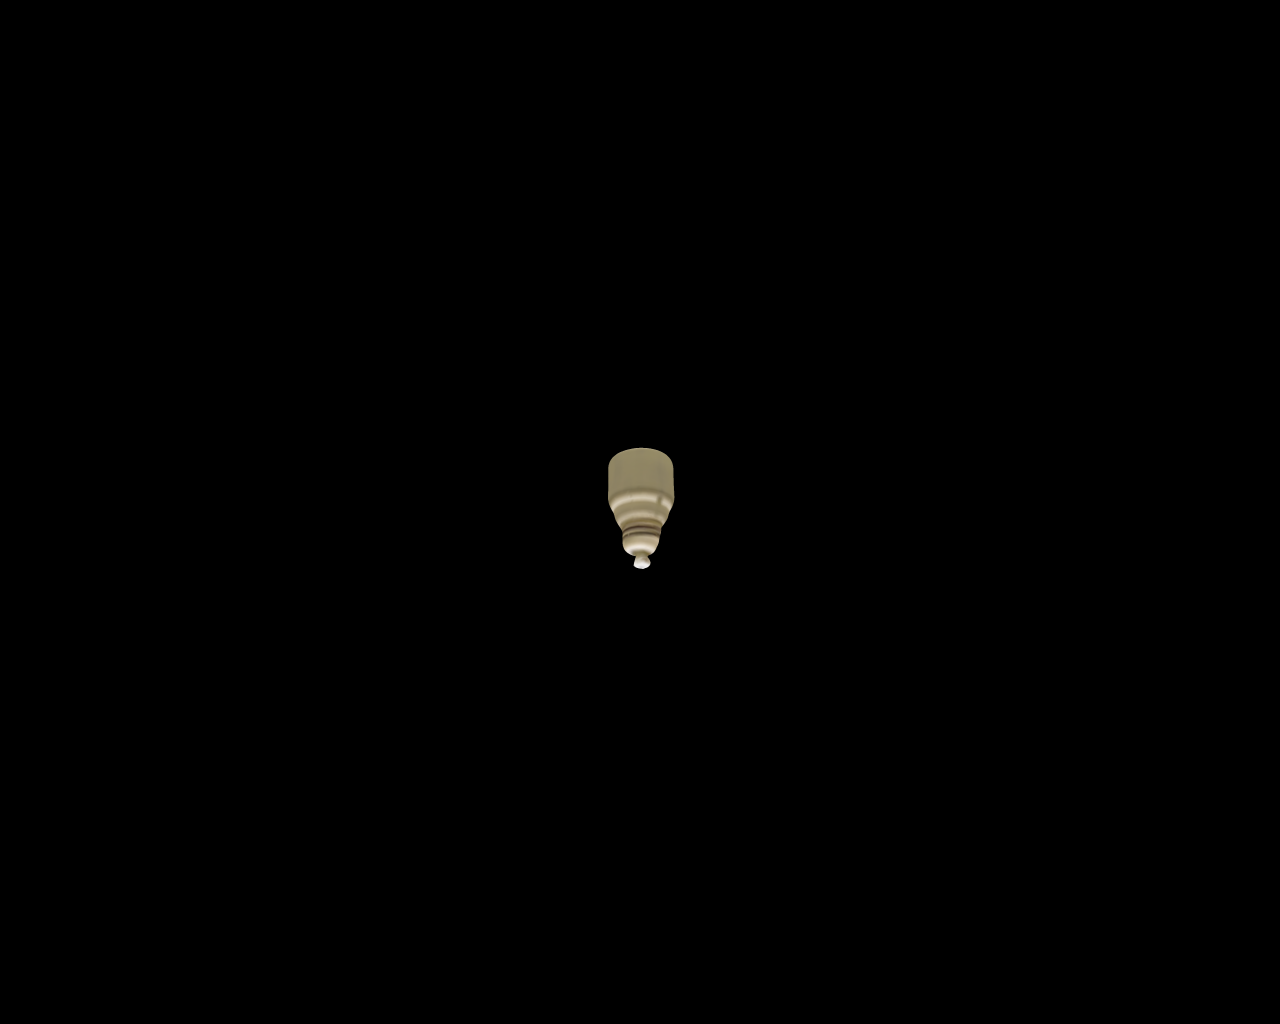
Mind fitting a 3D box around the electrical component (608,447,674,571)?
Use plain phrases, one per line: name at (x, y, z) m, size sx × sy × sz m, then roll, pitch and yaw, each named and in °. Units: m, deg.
electrical component at (0.001, -0.003, 0.650) m, size 0.040 × 0.078 × 0.040 m, roll 0°, pitch -26°, yaw 0°
